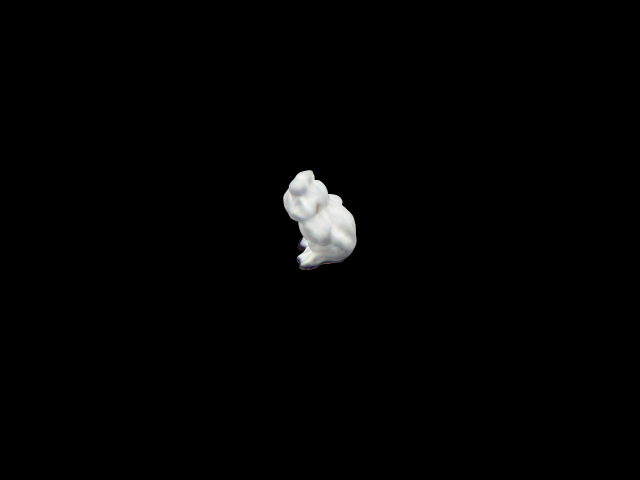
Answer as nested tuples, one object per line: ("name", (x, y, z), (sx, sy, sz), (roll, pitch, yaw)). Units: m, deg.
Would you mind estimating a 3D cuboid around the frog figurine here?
("frog figurine", (0.003, -0.043, 0.850), (0.123, 0.156, 0.140), (9, 29, 16))
